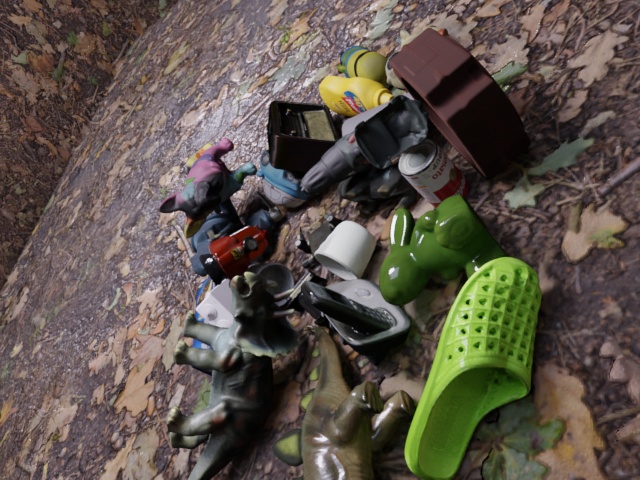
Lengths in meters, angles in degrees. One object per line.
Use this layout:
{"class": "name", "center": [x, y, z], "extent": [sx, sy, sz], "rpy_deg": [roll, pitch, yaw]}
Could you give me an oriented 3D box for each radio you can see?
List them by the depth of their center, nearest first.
{"class": "radio", "center": [-0.039, -0.214, 1.093], "extent": [0.230, 0.131, 0.073], "rpy_deg": [-102, 19, -59]}

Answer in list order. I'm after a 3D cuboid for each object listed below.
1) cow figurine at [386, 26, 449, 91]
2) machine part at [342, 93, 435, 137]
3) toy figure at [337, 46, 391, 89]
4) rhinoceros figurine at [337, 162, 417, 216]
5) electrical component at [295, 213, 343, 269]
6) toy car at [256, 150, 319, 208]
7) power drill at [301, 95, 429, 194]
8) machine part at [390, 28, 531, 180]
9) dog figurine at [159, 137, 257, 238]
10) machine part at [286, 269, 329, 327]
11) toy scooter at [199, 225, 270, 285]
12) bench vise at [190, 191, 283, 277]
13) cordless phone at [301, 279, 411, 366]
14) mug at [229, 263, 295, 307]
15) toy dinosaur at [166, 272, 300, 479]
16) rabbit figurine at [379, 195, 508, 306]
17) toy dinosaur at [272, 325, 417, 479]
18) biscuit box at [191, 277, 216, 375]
{"class": "cow figurine", "center": [0.184, -0.345, 1.012], "extent": [0.127, 0.085, 0.195], "rpy_deg": [-1, 38, 39]}
{"class": "machine part", "center": [0.126, -0.215, 0.993], "extent": [0.243, 0.079, 0.079], "rpy_deg": [-15, 51, 42]}
{"class": "toy figure", "center": [0.091, -0.368, 1.148], "extent": [0.082, 0.089, 0.180], "rpy_deg": [-51, 38, 14]}
{"class": "rhinoceros figurine", "center": [0.093, -0.106, 0.943], "extent": [0.190, 0.073, 0.112], "rpy_deg": [8, 68, 50]}
{"class": "electrical component", "center": [-0.001, -0.003, 0.984], "extent": [0.102, 0.045, 0.078], "rpy_deg": [-32, 39, 26]}
{"class": "toy car", "center": [-0.064, -0.119, 1.116], "extent": [0.162, 0.109, 0.102], "rpy_deg": [42, 117, 43]}
{"class": "power drill", "center": [0.075, -0.144, 0.838], "extent": [0.232, 0.086, 0.207], "rpy_deg": [-36, 2, -4]}
{"class": "machine part", "center": [0.206, -0.200, 0.789], "extent": [0.087, 0.201, 0.201], "rpy_deg": [-39, 38, 12]}
{"class": "dog figurine", "center": [-0.244, -0.102, 1.095], "extent": [0.192, 0.108, 0.219], "rpy_deg": [-10, 36, 46]}
{"class": "machine part", "center": [-0.009, 0.103, 0.914], "extent": [0.084, 0.039, 0.139], "rpy_deg": [-47, 34, -6]}
{"class": "toy scooter", "center": [-0.149, 0.020, 0.987], "extent": [0.135, 0.075, 0.184], "rpy_deg": [-31, 4, -8]}
{"class": "bench vise", "center": [-0.194, -0.034, 1.164], "extent": [0.223, 0.128, 0.241], "rpy_deg": [-43, 41, 9]}
{"class": "cordless phone", "center": [0.027, 0.089, 0.761], "extent": [0.088, 0.184, 0.147], "rpy_deg": [-53, 36, 8]}
{"class": "mug", "center": [-0.117, 0.083, 0.998], "extent": [0.107, 0.109, 0.080], "rpy_deg": [1, 98, 61]}
{"class": "toy dinosaur", "center": [-0.136, 0.239, 0.852], "extent": [0.131, 0.192, 0.404], "rpy_deg": [-122, 38, -83]}
{"class": "rabbit figurine", "center": [0.145, 0.013, 0.746], "extent": [0.170, 0.121, 0.159], "rpy_deg": [-38, 32, 15]}
{"class": "toy dinosaur", "center": [0.024, 0.260, 0.693], "extent": [0.198, 0.105, 0.472], "rpy_deg": [-39, 28, 26]}
{"class": "biscuit box", "center": [-0.207, 0.163, 1.058], "extent": [0.059, 0.062, 0.203], "rpy_deg": [-35, 39, 24]}
